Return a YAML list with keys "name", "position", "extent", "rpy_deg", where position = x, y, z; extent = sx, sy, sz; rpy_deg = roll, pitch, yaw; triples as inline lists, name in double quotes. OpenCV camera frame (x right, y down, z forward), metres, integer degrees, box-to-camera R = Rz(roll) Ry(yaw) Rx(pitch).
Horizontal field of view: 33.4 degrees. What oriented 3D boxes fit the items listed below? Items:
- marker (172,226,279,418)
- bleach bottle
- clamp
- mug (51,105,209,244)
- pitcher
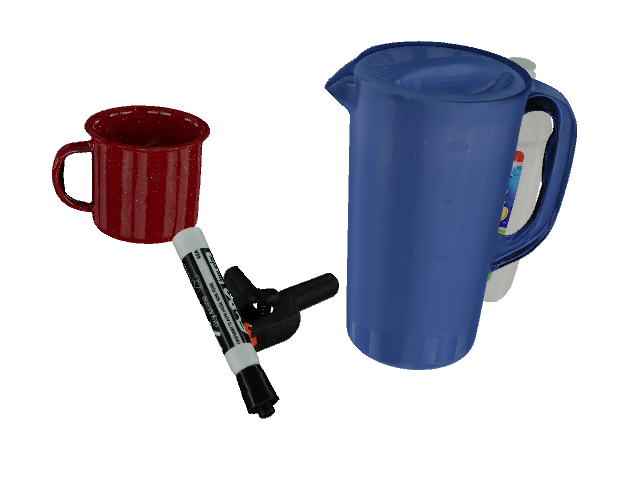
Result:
- name: "marker"
  position: [-0.054, 0.047, 0.613]
  extent: [0.020, 0.121, 0.020]
  rpy_deg: [-23, -22, -10]
- name: "bleach bottle"
  position: [0.164, -0.062, 1.046]
  extent: [0.103, 0.251, 0.068]
  rpy_deg: [21, 38, 20]
- name: "clamp"
  position: [-0.063, 0.063, 1.044]
  extent: [0.120, 0.039, 0.171]
  rpy_deg: [1, 17, 21]
- name: "mug"
  position: [-0.144, -0.049, 0.810]
  extent: [0.117, 0.081, 0.093]
  rpy_deg: [-4, 28, -20]
- name: "pitcher"
  position: [0.092, -0.024, 0.832]
  extent: [0.144, 0.243, 0.149]
  rpy_deg: [-21, 37, -37]
